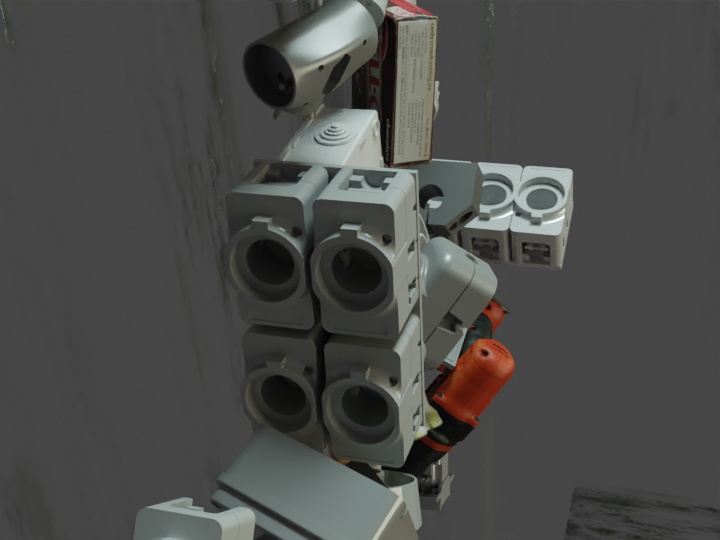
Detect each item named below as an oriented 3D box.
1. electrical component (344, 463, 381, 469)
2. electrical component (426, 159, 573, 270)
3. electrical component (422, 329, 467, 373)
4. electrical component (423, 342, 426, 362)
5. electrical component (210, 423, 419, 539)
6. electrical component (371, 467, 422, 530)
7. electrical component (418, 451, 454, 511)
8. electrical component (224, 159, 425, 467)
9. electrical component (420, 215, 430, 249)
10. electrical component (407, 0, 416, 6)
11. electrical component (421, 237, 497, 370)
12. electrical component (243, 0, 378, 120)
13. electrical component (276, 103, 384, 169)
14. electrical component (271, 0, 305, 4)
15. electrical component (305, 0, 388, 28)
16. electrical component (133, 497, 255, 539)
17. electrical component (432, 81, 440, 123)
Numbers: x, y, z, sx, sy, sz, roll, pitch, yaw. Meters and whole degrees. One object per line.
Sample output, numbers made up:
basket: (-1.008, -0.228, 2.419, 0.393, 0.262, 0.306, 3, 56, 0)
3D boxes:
electrical component: (-0.003, 0.188, 0.899, 0.040, 0.040, 0.078, -38, 131, -68)
electrical component: (0.133, -0.060, 1.081, 0.061, 0.150, 0.089, 77, 25, -49)
electrical component: (0.062, 0.041, 1.014, 0.063, 0.079, 0.121, -60, -176, 42)
electrical component: (-0.003, 0.050, 0.758, 0.054, 0.095, 0.059, -45, -172, 33)
electrical component: (-0.028, 0.155, 0.668, 0.057, 0.113, 0.078, -54, 151, -24)
electrical component: (-0.003, 0.182, 0.806, 0.099, 0.099, 0.064, 4, 86, -73)
electrical component: (0.072, 0.221, 1.162, 0.081, 0.042, 0.063, -27, 117, -71)
electrical component: (-0.019, 0.031, 0.678, 0.060, 0.105, 0.186, -57, 148, -57)
electrical component: (0.027, -0.007, 0.936, 0.099, 0.064, 0.099, -9, 90, -70)
electrical component: (0.024, -0.187, 0.861, 0.043, 0.043, 0.081, -58, 149, -56)
electrical component: (0.057, 0.025, 0.867, 0.095, 0.059, 0.053, -54, -160, 16)
electrical component: (-0.035, -0.123, 0.668, 0.077, 0.043, 0.079, -38, 168, -37)
electrical component: (-0.017, -0.059, 0.763, 0.099, 0.048, 0.099, -63, 152, -49)
electrical component: (-0.047, -0.177, 0.629, 0.062, 0.048, 0.048, -45, 138, -55)
electrical component: (-0.018, -0.194, 0.701, 0.138, 0.052, 0.073, 58, 41, -64)
electrical component: (-0.094, 0.172, 0.573, 0.056, 0.050, 0.089, 18, 78, -73)
electrical component: (0.053, -0.156, 0.979, 0.046, 0.040, 0.040, -72, 160, -53)
